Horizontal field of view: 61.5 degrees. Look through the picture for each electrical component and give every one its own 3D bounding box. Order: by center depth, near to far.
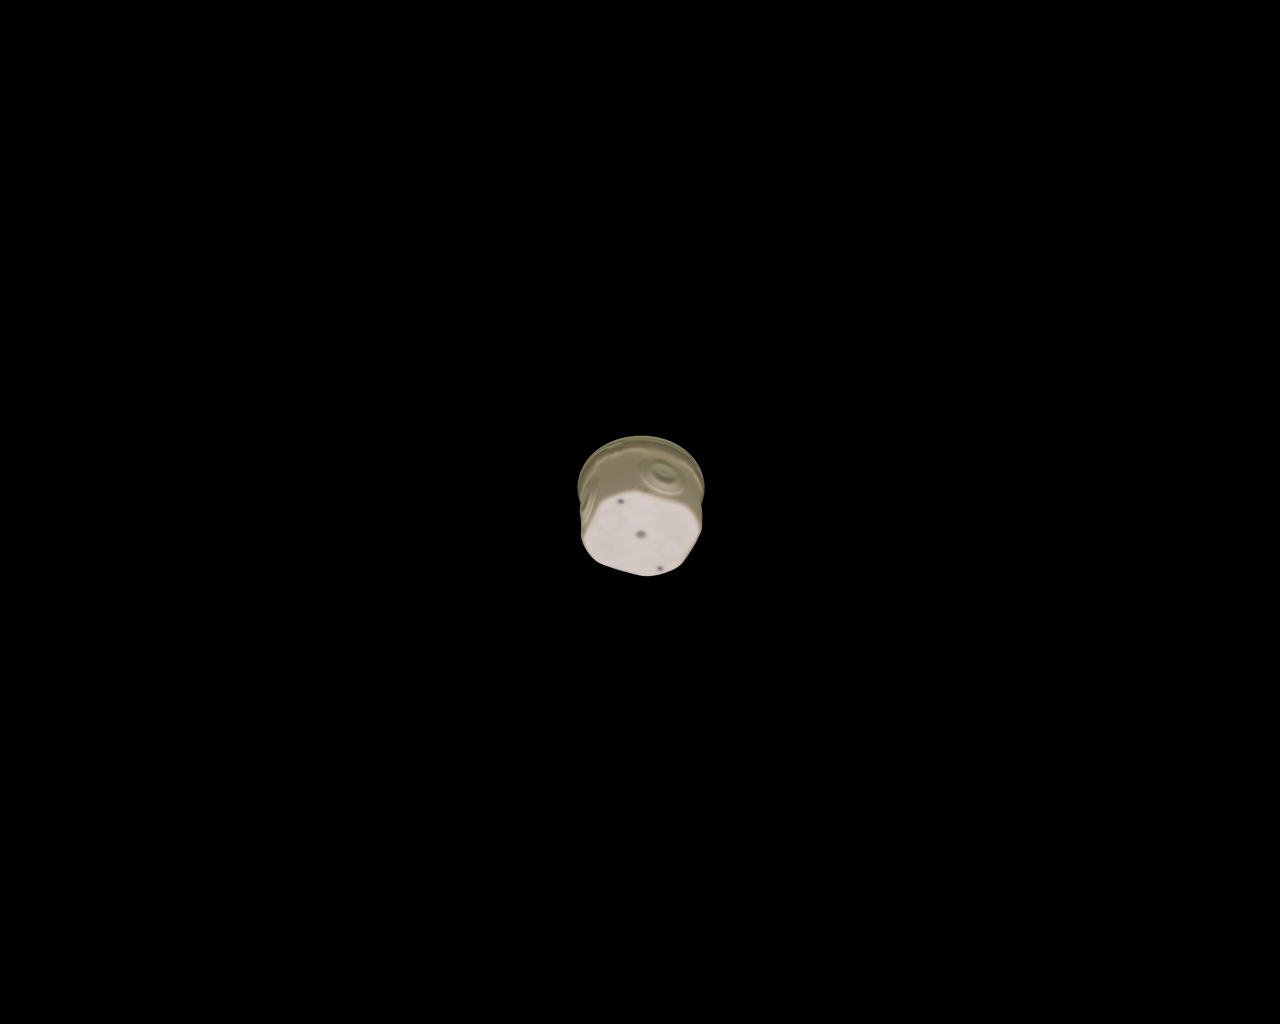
[{"bbox_3d":[0.001,-0.003,0.650,0.080,0.080,0.051,0,41,0],"label":"electrical component"}]
